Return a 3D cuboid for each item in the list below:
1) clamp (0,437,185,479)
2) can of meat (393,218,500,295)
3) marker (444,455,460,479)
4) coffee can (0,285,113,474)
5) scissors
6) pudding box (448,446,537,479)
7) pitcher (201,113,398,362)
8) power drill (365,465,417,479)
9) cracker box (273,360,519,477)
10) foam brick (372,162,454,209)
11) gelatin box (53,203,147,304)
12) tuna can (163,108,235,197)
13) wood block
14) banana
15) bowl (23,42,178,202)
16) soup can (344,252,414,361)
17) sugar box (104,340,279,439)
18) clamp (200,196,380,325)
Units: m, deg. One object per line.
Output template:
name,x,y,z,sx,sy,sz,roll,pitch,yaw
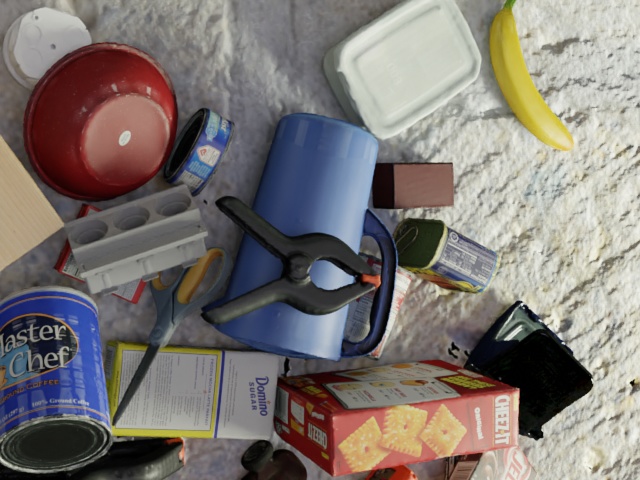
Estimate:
clamp,-0.215,0.225,1.017,0.209,0.165,0.036,-5,98,-33
can of meat,0.135,0.019,1.175,0.083,0.102,0.057,26,82,-25
marker,0.156,0.237,1.240,0.020,0.020,0.121,2,92,-24
coffee can,-0.248,0.127,0.977,0.102,0.103,0.140,3,50,-24
scissors,-0.165,0.082,1.054,0.201,0.096,0.016,-52,140,-13
pudding box,0.196,0.279,1.229,0.090,0.039,0.113,53,52,-19
pitcher,-0.007,0.001,1.097,0.149,0.145,0.243,20,82,-43
power drill,0.135,0.324,1.158,0.187,0.185,0.057,46,76,-9
cracker box,0.076,0.183,1.124,0.213,0.164,0.072,-3,97,-23
foam brick,0.103,-0.061,1.182,0.078,0.053,0.051,-3,94,-24
gelatin box,-0.210,0.014,1.063,0.089,0.030,0.073,25,85,-22
tuna can,-0.122,-0.088,1.065,0.033,0.086,0.086,28,82,-20
wood block,-0.336,-0.072,0.971,0.090,0.090,0.206,-38,106,-17
banana,0.240,-0.184,1.242,0.069,0.037,0.198,-27,103,-18
bowl,-0.196,-0.103,1.017,0.161,0.055,0.162,-17,121,-30
soup can,0.052,0.072,1.159,0.068,0.069,0.102,25,83,-23
sugar box,-0.133,0.155,1.097,0.176,0.048,0.093,7,88,-27
clamp,-0.029,0.018,1.009,0.171,0.039,0.120,0,88,-16
